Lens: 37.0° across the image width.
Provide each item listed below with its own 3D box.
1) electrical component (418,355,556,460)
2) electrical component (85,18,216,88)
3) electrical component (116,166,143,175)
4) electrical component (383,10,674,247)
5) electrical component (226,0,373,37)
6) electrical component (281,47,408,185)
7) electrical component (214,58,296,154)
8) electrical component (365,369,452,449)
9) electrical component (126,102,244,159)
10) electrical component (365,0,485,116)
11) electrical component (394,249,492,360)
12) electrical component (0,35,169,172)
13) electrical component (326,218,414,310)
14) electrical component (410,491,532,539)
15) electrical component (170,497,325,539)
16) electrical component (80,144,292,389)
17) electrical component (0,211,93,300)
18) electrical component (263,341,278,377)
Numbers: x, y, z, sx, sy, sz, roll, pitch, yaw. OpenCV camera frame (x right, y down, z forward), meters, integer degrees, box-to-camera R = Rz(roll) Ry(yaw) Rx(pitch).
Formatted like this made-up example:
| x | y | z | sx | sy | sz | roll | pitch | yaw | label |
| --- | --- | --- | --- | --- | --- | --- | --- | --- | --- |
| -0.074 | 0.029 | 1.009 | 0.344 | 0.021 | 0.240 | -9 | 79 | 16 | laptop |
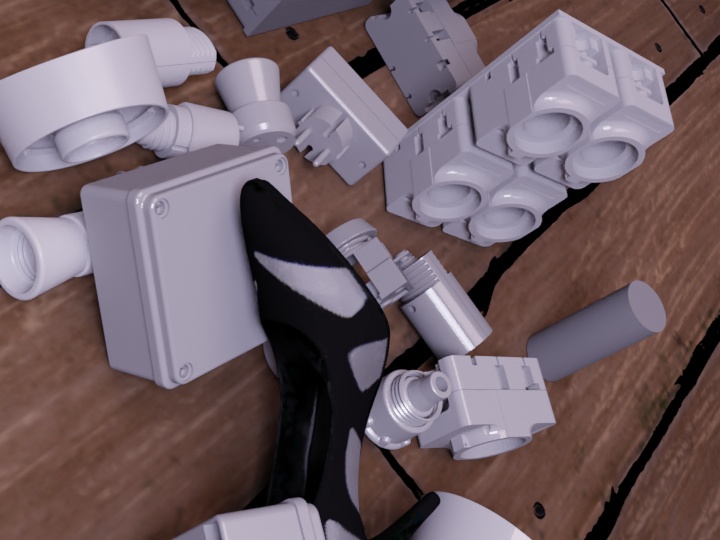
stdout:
| x | y | z | sx | sy | sz | roll | pitch | yaw | label |
| --- | --- | --- | --- | --- | --- | --- | --- | --- | --- |
| 0.082 | 0.093 | 0.724 | 0.089 | 0.050 | 0.055 | 6 | 62 | -40 | electrical component |
| -0.128 | -0.137 | 0.683 | 0.081 | 0.043 | 0.043 | -18 | 78 | -46 | electrical component |
| -0.109 | -0.047 | 0.646 | 0.078 | 0.040 | 0.040 | 9 | 60 | -38 | electrical component |
| 0.114 | -0.088 | 0.762 | 0.105 | 0.186 | 0.060 | 18 | 54 | -33 | electrical component |
| -0.027 | -0.237 | 0.800 | 0.150 | 0.089 | 0.061 | -30 | 86 | -47 | electrical component |
| -0.022 | -0.098 | 0.751 | 0.083 | 0.047 | 0.075 | 46 | 43 | -10 | electrical component |
| -0.069 | -0.106 | 0.715 | 0.045 | 0.045 | 0.055 | 0 | 65 | -42 | electrical component |
| 0.031 | 0.082 | 0.676 | 0.048 | 0.062 | 0.048 | 22 | 52 | -31 | electrical component |
| -0.111 | -0.084 | 0.667 | 0.078 | 0.040 | 0.040 | 8 | 60 | -39 | electrical component |
| 0.057 | -0.177 | 0.867 | 0.056 | 0.050 | 0.089 | -25 | 83 | -47 | electrical component |
| 0.051 | 0.021 | 0.745 | 0.081 | 0.043 | 0.043 | 54 | 43 | -1 | electrical component |
| -0.157 | -0.096 | 0.595 | 0.099 | 0.099 | 0.064 | -19 | 85 | -46 | electrical component |
| 0.000 | 0.000 | 0.706 | 0.055 | 0.066 | 0.048 | 56 | 4 | 12 | electrical component |
| 0.071 | 0.178 | 0.630 | 0.099 | 0.099 | 0.064 | 41 | 51 | -15 | electrical component |
| -0.058 | 0.175 | 0.506 | 0.056 | 0.109 | 0.108 | 0 | 65 | -39 | electrical component |
| -0.089 | -0.006 | 0.595 | 0.109 | 0.056 | 0.108 | -27 | 119 | -47 | electrical component |
| -0.159 | -0.012 | 0.581 | 0.065 | 0.044 | 0.044 | -19 | 79 | -51 | electrical component |
| -0.024 | 0.042 | 0.663 | 0.055 | 0.047 | 0.055 | 22 | 52 | -31 | electrical component |
